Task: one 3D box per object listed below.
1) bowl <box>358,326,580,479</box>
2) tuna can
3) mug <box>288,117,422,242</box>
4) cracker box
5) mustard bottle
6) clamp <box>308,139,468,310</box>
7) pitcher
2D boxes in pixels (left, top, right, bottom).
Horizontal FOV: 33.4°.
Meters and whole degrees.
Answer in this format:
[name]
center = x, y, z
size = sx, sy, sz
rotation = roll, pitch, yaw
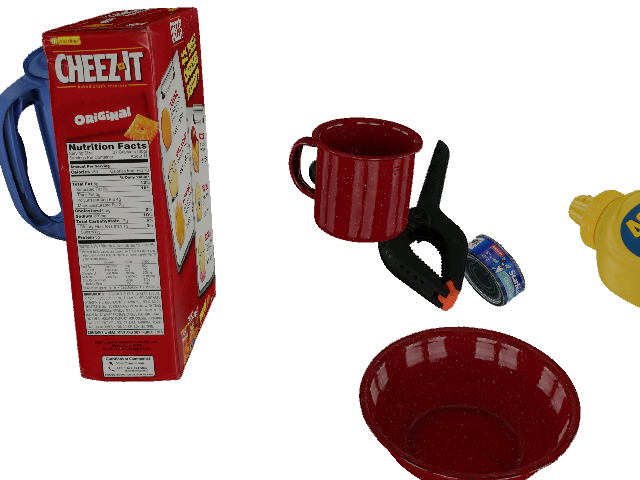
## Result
[bowl]
center = 0.109, 0.135, 0.798
size = 0.162, 0.055, 0.162
rotation = 0, 36, 0
[tuna can]
center = 0.204, 0.037, 1.284
size = 0.033, 0.086, 0.086
rotation = -37, 10, -15
[mug]
center = 0.026, -0.053, 0.909
size = 0.117, 0.081, 0.093
rotation = 14, 29, 20
[cracker box]
center = -0.117, -0.037, 0.693
size = 0.072, 0.214, 0.164
rotation = -2, 16, 3
[mustard bottle]
center = 0.228, 0.013, 0.649
size = 0.096, 0.058, 0.192
rotation = -26, 36, -26
[clamp]
center = 0.084, -0.019, 1.110
size = 0.164, 0.210, 0.036
rotation = -6, -36, -15
[pitcher]
center = -0.189, -0.057, 0.961
size = 0.149, 0.243, 0.145
rotation = 0, 29, 5
